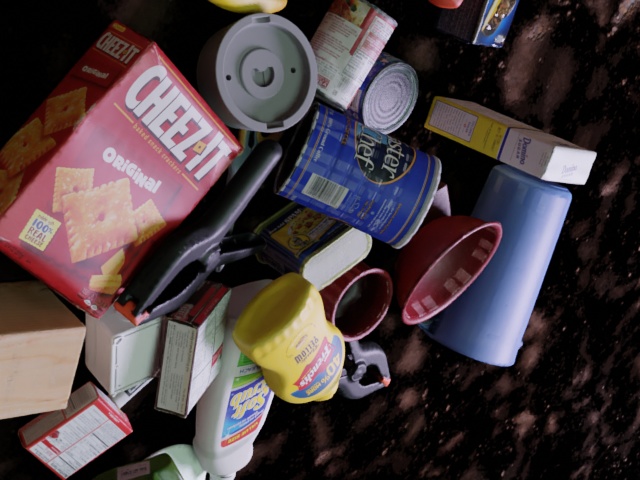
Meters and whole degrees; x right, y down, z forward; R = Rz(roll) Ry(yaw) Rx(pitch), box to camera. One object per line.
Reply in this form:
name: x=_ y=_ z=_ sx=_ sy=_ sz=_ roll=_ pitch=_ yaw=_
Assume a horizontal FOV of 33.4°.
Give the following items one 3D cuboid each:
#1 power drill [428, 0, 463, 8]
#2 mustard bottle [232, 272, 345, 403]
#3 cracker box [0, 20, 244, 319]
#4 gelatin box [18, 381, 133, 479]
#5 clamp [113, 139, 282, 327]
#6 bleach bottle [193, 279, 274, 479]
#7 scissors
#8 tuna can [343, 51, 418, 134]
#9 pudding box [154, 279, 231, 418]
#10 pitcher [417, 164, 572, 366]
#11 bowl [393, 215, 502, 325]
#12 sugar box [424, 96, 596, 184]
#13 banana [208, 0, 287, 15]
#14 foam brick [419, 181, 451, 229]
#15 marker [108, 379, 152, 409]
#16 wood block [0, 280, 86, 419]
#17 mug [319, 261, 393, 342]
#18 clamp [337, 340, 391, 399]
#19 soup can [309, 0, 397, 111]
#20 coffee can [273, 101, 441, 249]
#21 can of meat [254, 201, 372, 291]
power drill: x=0.091 y=-0.305 z=1.059 sx=0.187 sy=0.057 sz=0.184 roll=26 pitch=96 yaw=-50
mustard bottle: x=-0.021 y=0.120 z=1.127 sx=0.096 sy=0.058 sz=0.191 roll=-48 pitch=145 yaw=-15
cracker box: x=-0.187 y=-0.056 z=0.937 sx=0.213 sy=0.072 sz=0.164 roll=-50 pitch=141 yaw=-8
gelatin box: x=-0.244 y=0.191 z=1.068 sx=0.089 sy=0.030 sz=0.073 roll=-35 pitch=137 yaw=-3
clamp: x=-0.109 y=0.001 z=1.008 sx=0.209 sy=0.036 sz=0.165 roll=-40 pitch=158 yaw=-38
bleach bottle: x=-0.090 y=0.171 z=1.197 sx=0.102 sy=0.068 sz=0.251 roll=-16 pitch=128 yaw=-38
scissors: x=-0.071 y=-0.066 z=1.091 sx=0.096 sy=0.016 sz=0.202 roll=-24 pitch=131 yaw=-33
tuna can: x=0.066 y=-0.157 z=1.152 sx=0.086 sy=0.034 sz=0.086 roll=-25 pitch=131 yaw=-32
pudding box: x=-0.127 y=0.107 z=1.070 sx=0.090 sy=0.039 sz=0.113 roll=-53 pitch=156 yaw=-60
pitcher: x=0.221 y=0.029 z=1.370 sx=0.149 sy=0.145 sz=0.243 roll=-11 pitch=123 yaw=-69
bowl: x=0.139 y=0.024 z=1.257 sx=0.162 sy=0.055 sz=0.162 roll=-36 pitch=155 yaw=-20
sugar box: x=0.215 y=-0.114 z=1.218 sx=0.093 sy=0.176 sz=0.048 roll=2 pitch=114 yaw=-46
banana: x=-0.092 y=-0.247 z=0.930 sx=0.069 sy=0.037 sz=0.197 roll=-50 pitch=140 yaw=-6
foam brick: x=0.108 y=-0.038 z=1.261 sx=0.078 sy=0.051 sz=0.053 roll=-33 pitch=135 yaw=-24
marker: x=-0.171 y=0.130 z=1.120 sx=0.121 sy=0.020 sz=0.020 roll=-42 pitch=138 yaw=-17
wood block: x=-0.317 y=0.098 z=0.897 sx=0.205 sy=0.091 sz=0.090 roll=-3 pitch=118 yaw=-44
mug: x=0.031 y=0.055 z=1.223 sx=0.117 sy=0.082 sz=0.093 roll=-10 pitch=122 yaw=-41
clamp: x=0.039 y=0.148 z=1.328 sx=0.171 sy=0.039 sz=0.120 roll=12 pitch=112 yaw=-53
soup can: x=0.022 y=-0.188 z=1.061 sx=0.068 sy=0.069 sz=0.102 roll=25 pitch=97 yaw=-50
coffee can: x=0.037 y=-0.065 z=1.081 sx=0.140 sy=0.103 sz=0.103 roll=24 pitch=100 yaw=-11
can of meat: x=-0.007 y=0.001 z=1.146 sx=0.102 sy=0.084 sz=0.057 roll=-36 pitch=136 yaw=-23
